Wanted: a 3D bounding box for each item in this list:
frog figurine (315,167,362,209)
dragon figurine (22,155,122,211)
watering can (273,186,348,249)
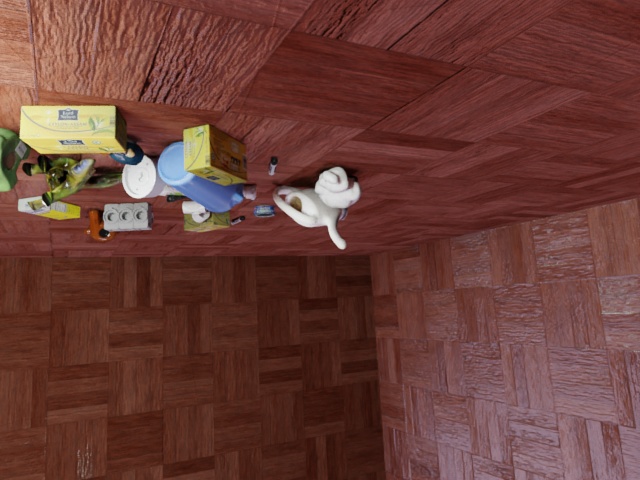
[{"bbox_3d":[0.054,-0.151,1.522,0.137,0.122,0.160,16,-176,3],"label":"frog figurine"},{"bbox_3d":[-0.597,-0.165,1.323,0.408,0.121,0.245,-6,-171,35],"label":"dragon figurine"},{"bbox_3d":[0.005,-0.081,1.619,0.352,0.102,0.226,37,-148,30],"label":"watering can"}]
